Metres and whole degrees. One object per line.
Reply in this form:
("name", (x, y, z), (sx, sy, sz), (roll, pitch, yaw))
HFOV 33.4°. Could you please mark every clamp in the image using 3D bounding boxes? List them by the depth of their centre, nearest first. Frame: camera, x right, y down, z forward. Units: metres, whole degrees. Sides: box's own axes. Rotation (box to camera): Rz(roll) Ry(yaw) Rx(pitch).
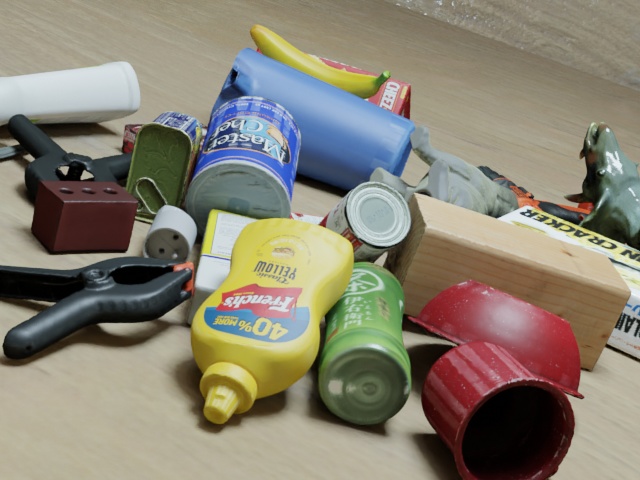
("clamp", (-0.175, 0.047, 0.817), (0.171, 0.039, 0.120), (-7, 34, -18))
("clamp", (-0.260, -0.073, 1.094), (0.164, 0.036, 0.210), (16, 22, -6))

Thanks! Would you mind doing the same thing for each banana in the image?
("banana", (-0.001, -0.222, 1.376), (0.198, 0.070, 0.037), (20, 42, 14))

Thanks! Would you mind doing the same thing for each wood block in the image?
("wood block", (0.173, 0.038, 1.013), (0.206, 0.090, 0.091), (17, 22, -10))

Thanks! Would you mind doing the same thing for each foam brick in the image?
("foam brick", (-0.215, -0.022, 0.971), (0.078, 0.051, 0.053), (-2, 26, -39))

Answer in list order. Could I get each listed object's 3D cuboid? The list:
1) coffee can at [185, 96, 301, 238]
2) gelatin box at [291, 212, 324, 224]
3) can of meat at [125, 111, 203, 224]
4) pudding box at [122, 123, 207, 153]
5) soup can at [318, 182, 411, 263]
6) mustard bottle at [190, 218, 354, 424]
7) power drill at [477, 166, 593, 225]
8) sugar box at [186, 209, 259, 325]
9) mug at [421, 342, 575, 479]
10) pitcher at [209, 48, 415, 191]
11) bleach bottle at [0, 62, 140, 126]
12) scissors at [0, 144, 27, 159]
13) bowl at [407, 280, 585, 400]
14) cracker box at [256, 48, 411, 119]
("coffee can", (-0.075, -0.069, 1.081), (0.102, 0.103, 0.140), (14, 34, -5))
("gelatin box", (-0.007, 0.001, 1.098), (0.089, 0.030, 0.073), (8, 23, -19))
("can of meat", (-0.158, -0.076, 1.089), (0.057, 0.102, 0.084), (14, 18, 0))
("pudding box", (-0.163, -0.107, 1.257), (0.113, 0.039, 0.090), (-4, 28, -43))
("soup can", (0.036, -0.006, 1.017), (0.068, 0.068, 0.102), (8, -23, -19))
("mustard bottle", (-0.044, 0.063, 0.807), (0.096, 0.058, 0.191), (12, 43, 13))
("power drill", (0.301, -0.042, 1.407), (0.187, 0.057, 0.184), (5, 26, -20))
("sugar box", (-0.064, 0.031, 0.954), (0.093, 0.048, 0.176), (13, 24, -6))
("mug", (0.133, 0.133, 0.784), (0.117, 0.093, 0.081), (41, 3, -26))
("pitcher", (-0.008, -0.137, 1.349), (0.243, 0.145, 0.149), (22, 33, 8))
("bleach bottle", (-0.327, -0.160, 1.213), (0.103, 0.068, 0.250), (-9, 4, 36))
("scissors", (-0.366, -0.088, 1.089), (0.096, 0.016, 0.201), (17, 19, 2))
("bowl", (0.157, 0.076, 0.903), (0.162, 0.055, 0.162), (24, 0, 0))
("cracker box", (0.015, -0.191, 1.485), (0.214, 0.072, 0.164), (19, -9, 8))
